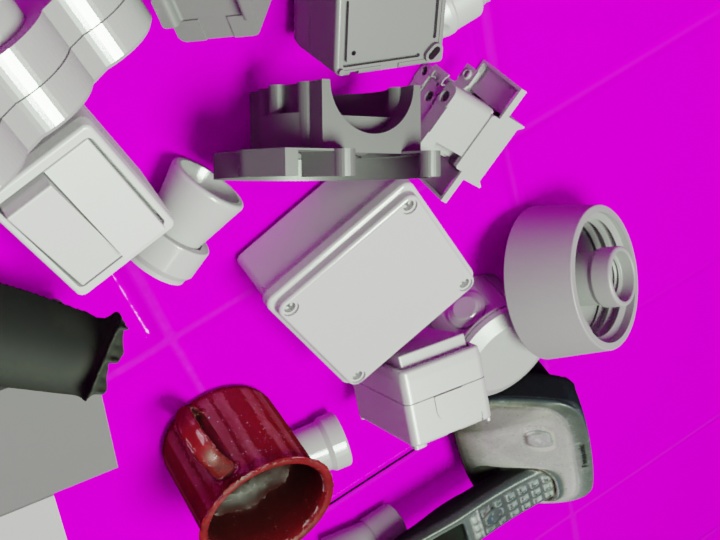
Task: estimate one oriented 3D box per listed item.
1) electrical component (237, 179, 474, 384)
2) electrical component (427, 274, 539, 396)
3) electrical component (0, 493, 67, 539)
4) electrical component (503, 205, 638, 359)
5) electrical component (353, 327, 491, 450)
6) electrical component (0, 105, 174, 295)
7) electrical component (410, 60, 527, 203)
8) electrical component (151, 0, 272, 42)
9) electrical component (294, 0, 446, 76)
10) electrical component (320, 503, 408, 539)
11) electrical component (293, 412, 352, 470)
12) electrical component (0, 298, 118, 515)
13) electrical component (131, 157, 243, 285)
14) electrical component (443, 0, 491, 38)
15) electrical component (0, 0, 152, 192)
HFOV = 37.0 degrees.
[{"bbox_3d":[0.000,0.000,0.660,0.109,0.056,0.108,-41,138,0],"label":"electrical component"},{"bbox_3d":[0.092,0.047,0.771,0.080,0.051,0.080,-20,134,-22],"label":"electrical component"},{"bbox_3d":[-0.264,0.177,0.612,0.186,0.060,0.105,-20,134,-22],"label":"electrical component"},{"bbox_3d":[0.152,0.006,0.732,0.108,0.060,0.108,8,80,-50],"label":"electrical component"},{"bbox_3d":[0.035,0.072,0.730,0.062,0.096,0.061,-18,106,-24],"label":"electrical component"},{"bbox_3d":[-0.143,-0.042,0.515,0.062,0.061,0.096,-38,139,-3],"label":"electrical component"},{"bbox_3d":[0.054,-0.087,0.638,0.064,0.042,0.081,22,109,-41],"label":"electrical component"},{"bbox_3d":[-0.072,-0.162,0.455,0.079,0.063,0.121,-1,139,17],"label":"electrical component"},{"bbox_3d":[0.004,-0.153,0.534,0.062,0.061,0.096,-13,125,-25],"label":"electrical component"},{"bbox_3d":[0.006,0.217,0.861,0.065,0.044,0.044,-30,137,-20],"label":"electrical component"},{"bbox_3d":[-0.034,0.126,0.756,0.046,0.040,0.040,-20,135,-13],"label":"electrical component"},{"bbox_3d":[-0.216,0.084,0.567,0.150,0.061,0.089,-20,134,-22],"label":"electrical component"},{"bbox_3d":[-0.096,-0.026,0.576,0.045,0.045,0.055,24,109,-46],"label":"electrical component"},{"bbox_3d":[0.057,-0.153,0.588,0.061,0.035,0.035,-33,138,-12],"label":"electrical component"},{"bbox_3d":[-0.151,-0.093,0.440,0.138,0.052,0.073,-56,132,-29],"label":"electrical component"}]
